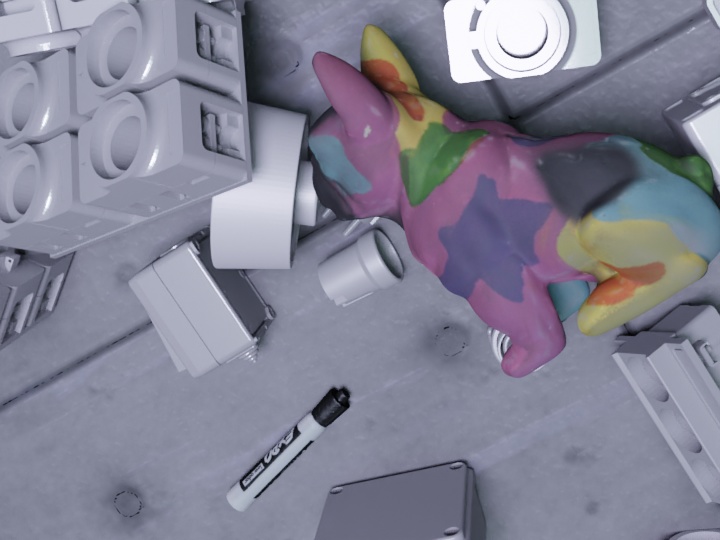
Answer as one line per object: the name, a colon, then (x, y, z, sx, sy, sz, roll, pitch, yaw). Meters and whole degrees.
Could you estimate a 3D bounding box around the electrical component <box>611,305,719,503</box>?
electrical component: (0.227, 0.087, 0.695, 0.063, 0.079, 0.121, -36, 98, -15)

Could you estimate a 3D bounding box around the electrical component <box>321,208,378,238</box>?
electrical component: (0.007, -0.055, 0.701, 0.066, 0.047, 0.076, 42, 106, -4)

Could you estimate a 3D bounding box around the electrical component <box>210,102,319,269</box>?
electrical component: (-0.056, -0.051, 0.683, 0.060, 0.108, 0.108, 6, 105, 0)

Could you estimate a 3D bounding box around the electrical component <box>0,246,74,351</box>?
electrical component: (-0.261, 0.006, 0.700, 0.089, 0.150, 0.061, 24, 107, 1)

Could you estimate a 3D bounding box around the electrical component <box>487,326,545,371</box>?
electrical component: (0.107, 0.048, 0.706, 0.048, 0.062, 0.048, 2, 104, 7)

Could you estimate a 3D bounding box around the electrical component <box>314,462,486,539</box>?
electrical component: (0.028, 0.187, 0.729, 0.109, 0.108, 0.056, -14, 105, 11)

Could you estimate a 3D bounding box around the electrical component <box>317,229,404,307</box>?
electrical component: (0.000, 0.000, 0.721, 0.046, 0.040, 0.040, -28, 99, 19)

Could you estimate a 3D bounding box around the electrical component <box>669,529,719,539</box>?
electrical component: (0.284, 0.219, 0.703, 0.186, 0.105, 0.060, -6, 103, 9)

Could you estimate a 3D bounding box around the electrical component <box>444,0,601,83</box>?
electrical component: (0.100, -0.146, 0.661, 0.089, 0.055, 0.050, -6, 103, 9)

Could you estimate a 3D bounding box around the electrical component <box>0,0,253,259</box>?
electrical component: (-0.155, -0.083, 0.651, 0.186, 0.060, 0.105, -17, 72, 37)

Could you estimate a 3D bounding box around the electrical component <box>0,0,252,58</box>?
electrical component: (-0.152, -0.176, 0.670, 0.150, 0.089, 0.061, -8, 103, 10)

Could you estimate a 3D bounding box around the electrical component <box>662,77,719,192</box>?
electrical component: (0.242, -0.094, 0.628, 0.109, 0.108, 0.056, -31, 96, 14)

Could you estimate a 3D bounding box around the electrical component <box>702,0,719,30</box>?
electrical component: (0.246, -0.171, 0.634, 0.078, 0.057, 0.058, -31, 98, 14)

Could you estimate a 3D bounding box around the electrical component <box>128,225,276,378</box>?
electrical component: (-0.105, 0.028, 0.730, 0.061, 0.061, 0.096, -31, 98, 14)
